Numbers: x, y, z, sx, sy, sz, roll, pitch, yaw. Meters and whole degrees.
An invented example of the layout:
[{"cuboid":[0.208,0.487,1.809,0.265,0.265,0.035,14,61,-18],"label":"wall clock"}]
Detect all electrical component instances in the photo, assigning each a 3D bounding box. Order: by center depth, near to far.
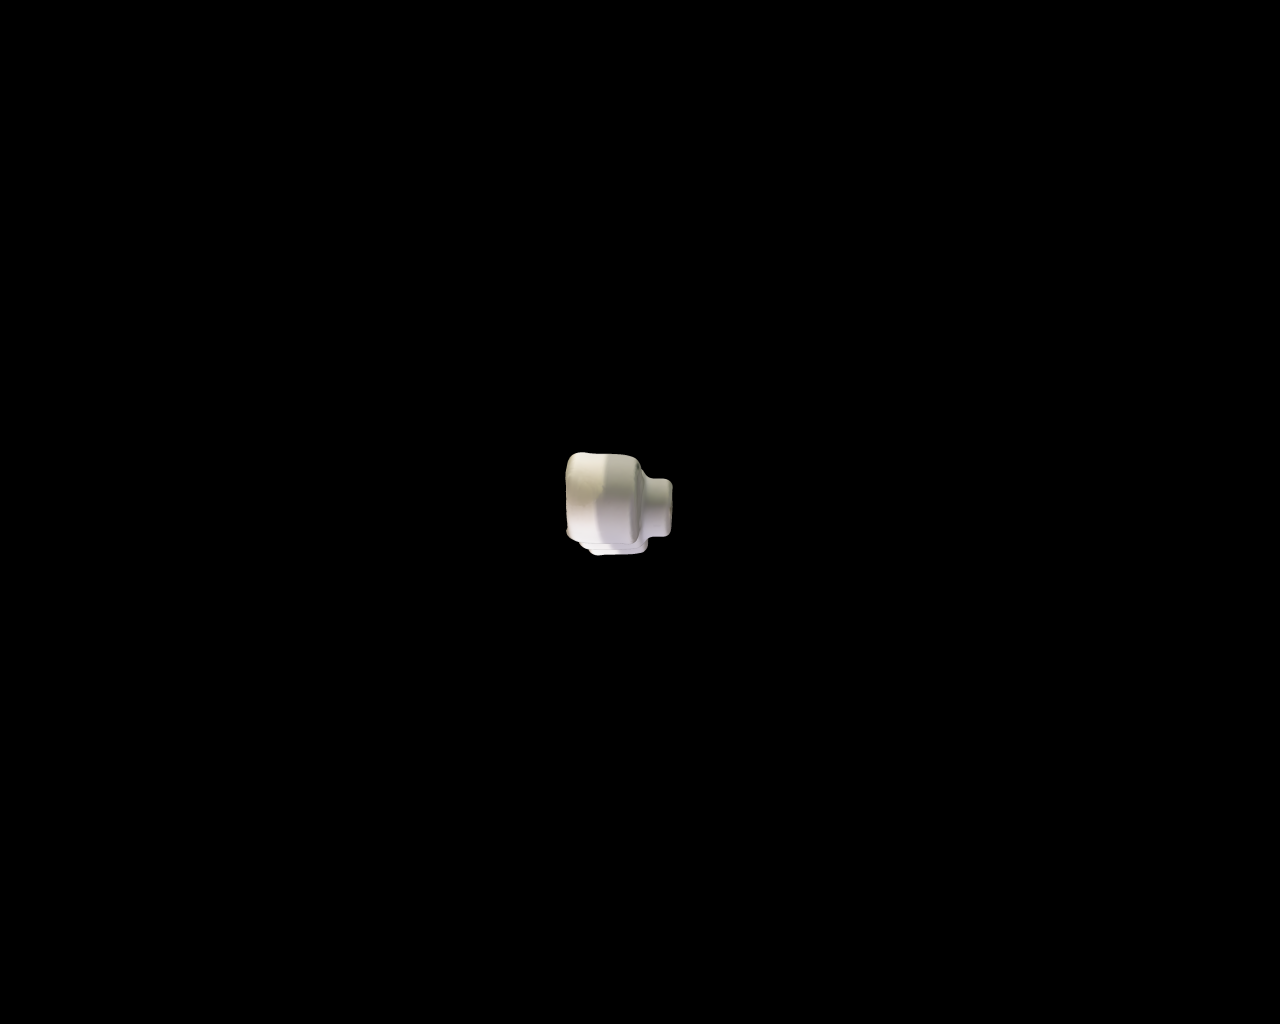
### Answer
[{"cuboid":[0.001,-0.003,0.650,0.074,0.052,0.138,0,-7,4],"label":"electrical component"}]
